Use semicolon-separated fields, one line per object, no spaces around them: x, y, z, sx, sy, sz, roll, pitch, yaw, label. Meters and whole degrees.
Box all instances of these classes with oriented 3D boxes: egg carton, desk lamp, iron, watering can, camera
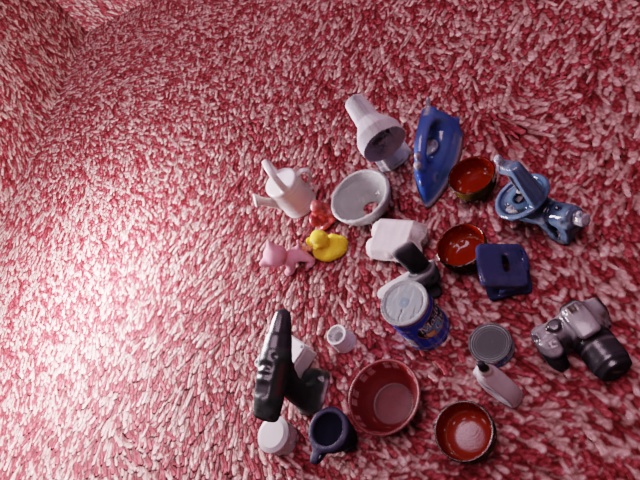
0.184;0.004;1.373;0.149;0.070;0.107;4;62;36;egg carton
0.149;-0.271;1.488;0.118;0.214;0.202;-35;46;9;desk lamp
0.270;-0.223;1.423;0.118;0.142;0.258;-2;59;33;iron
-0.106;-0.146;1.586;0.173;0.195;0.100;-50;46;-6;watering can
0.473;0.187;1.027;0.143;0.101;0.136;-34;47;9;camera

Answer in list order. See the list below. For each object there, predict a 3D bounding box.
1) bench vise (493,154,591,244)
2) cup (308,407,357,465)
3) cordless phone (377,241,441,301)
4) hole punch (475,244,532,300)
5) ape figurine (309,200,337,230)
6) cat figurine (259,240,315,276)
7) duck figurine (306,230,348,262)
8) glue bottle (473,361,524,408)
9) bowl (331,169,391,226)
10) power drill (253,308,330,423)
0.442;-0.096;1.163;0.206;0.220;0.121;7;64;37;bench vise
0.030;0.412;1.173;0.091;0.095;0.118;15;69;40;cup
0.175;0.071;1.250;0.147;0.186;0.094;-33;47;11;cordless phone
0.381;0.057;1.187;0.101;0.091;0.108;-16;52;24;hole punch
0.003;-0.074;1.534;0.077;0.092;0.076;2;61;35;ape figurine
-0.092;0.037;1.502;0.127;0.118;0.067;-25;49;17;cat figurine
0.014;0.005;1.475;0.104;0.086;0.077;-10;54;28;duck figurine
0.312;0.252;1.039;0.077;0.174;0.037;24;75;42;glue bottle
0.117;-0.098;1.486;0.167;0.075;0.167;-17;51;23;bowl
-0.064;0.290;1.242;0.075;0.209;0.230;-3;58;33;power drill
